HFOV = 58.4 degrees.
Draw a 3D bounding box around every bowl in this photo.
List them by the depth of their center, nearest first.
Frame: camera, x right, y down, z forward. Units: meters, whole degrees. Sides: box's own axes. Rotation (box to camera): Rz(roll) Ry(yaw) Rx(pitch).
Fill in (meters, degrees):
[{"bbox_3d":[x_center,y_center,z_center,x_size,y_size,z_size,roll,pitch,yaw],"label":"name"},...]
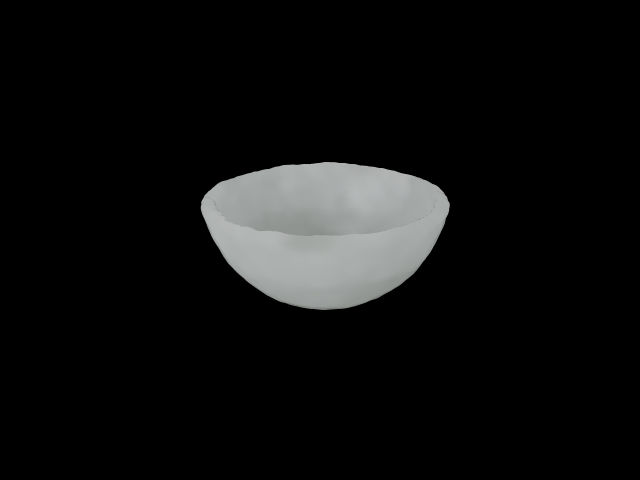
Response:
[{"bbox_3d":[0.004,0.001,0.400,0.167,0.075,0.167,0,22,0],"label":"bowl"}]
